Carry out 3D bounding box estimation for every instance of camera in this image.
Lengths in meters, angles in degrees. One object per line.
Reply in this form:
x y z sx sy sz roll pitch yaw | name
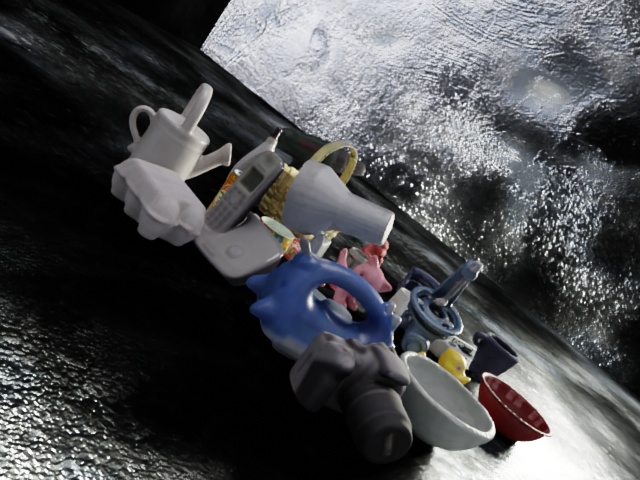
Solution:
0.054 0.185 0.685 0.143 0.100 0.136 31 14 -24 | camera

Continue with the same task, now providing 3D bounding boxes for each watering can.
-0.234 -0.179 0.984 0.174 0.194 0.100 24 18 -43 | watering can

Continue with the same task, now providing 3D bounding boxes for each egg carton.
-0.235 -0.057 0.835 0.150 0.069 0.108 45 16 32 | egg carton

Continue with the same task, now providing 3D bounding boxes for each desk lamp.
0.009 0.003 0.940 0.203 0.213 0.118 39 13 9 | desk lamp

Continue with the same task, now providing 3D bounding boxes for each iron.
0.029 0.105 0.802 0.259 0.141 0.118 31 14 -22 | iron

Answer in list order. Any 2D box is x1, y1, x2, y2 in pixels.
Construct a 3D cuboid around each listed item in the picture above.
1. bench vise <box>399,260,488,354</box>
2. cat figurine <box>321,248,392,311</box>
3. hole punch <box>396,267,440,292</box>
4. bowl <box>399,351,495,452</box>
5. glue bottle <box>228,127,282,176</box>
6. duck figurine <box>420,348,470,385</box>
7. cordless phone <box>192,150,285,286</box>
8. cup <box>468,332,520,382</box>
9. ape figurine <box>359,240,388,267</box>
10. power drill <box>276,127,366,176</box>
0.231 0.110 1.132 0.122 0.219 0.207 33 14 -14 | bench vise
0.068 0.069 1.078 0.127 0.117 0.067 46 16 34 | cat figurine
0.254 0.121 1.437 0.108 0.091 0.101 40 13 12 | hole punch
0.162 0.243 0.821 0.168 0.074 0.167 35 13 -9 | bowl
-0.135 -0.180 1.284 0.078 0.173 0.037 30 15 -26 | glue bottle
0.208 0.224 0.981 0.104 0.086 0.078 44 15 27 | duck figurine
-0.100 -0.034 0.853 0.147 0.185 0.094 44 15 28 | cordless phone
0.357 0.255 1.234 0.118 0.095 0.091 32 14 -19 | cup
0.134 0.035 1.419 0.078 0.092 0.076 26 17 -38 | ape figurine
-0.033 -0.159 1.398 0.230 0.208 0.075 33 14 -17 | power drill
